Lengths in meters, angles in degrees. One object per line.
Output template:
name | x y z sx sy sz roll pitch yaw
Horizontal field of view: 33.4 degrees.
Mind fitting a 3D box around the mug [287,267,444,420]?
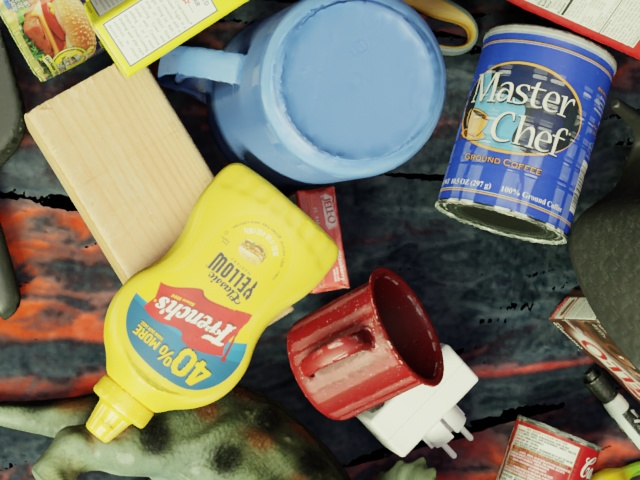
mug | 0.026 0.079 0.758 0.082 0.117 0.093 -30 80 23

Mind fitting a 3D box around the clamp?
clamp | -0.259 -0.054 0.759 0.164 0.036 0.210 25 83 -9

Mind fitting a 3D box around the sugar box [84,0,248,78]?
sugar box | -0.065 -0.175 0.686 0.176 0.093 0.048 -31 116 -3

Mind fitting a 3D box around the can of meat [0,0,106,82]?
can of meat | -0.180 -0.167 0.747 0.084 0.102 0.057 -29 65 -8

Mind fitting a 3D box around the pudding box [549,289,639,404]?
pudding box | 0.243 0.085 0.824 0.113 0.090 0.039 44 79 -6

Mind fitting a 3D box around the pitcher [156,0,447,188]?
pitcher | -0.011 -0.098 0.703 0.149 0.243 0.145 -33 99 -6

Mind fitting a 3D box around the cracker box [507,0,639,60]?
cracker box | 0.172 -0.229 0.792 0.213 0.072 0.164 21 41 -9

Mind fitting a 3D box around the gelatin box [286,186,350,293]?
gelatin box | -0.005 0.001 0.779 0.030 0.089 0.073 -8 89 -12

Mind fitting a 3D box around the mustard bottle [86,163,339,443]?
mustard bottle | -0.081 0.050 0.687 0.096 0.058 0.191 41 80 -9

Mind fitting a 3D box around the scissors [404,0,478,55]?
scissors | 0.043 -0.217 0.835 0.201 0.016 0.096 30 81 -9

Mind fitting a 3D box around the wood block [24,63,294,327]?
wood block | -0.115 -0.016 0.759 0.090 0.090 0.206 -31 94 -12

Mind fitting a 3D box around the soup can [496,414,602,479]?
soup can | 0.165 0.193 0.815 0.068 0.068 0.102 23 84 -9

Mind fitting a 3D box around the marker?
marker | 0.253 0.151 0.859 0.020 0.020 0.121 -41 96 -10

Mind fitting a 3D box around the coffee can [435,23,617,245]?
coffee can | 0.155 -0.078 0.807 0.102 0.103 0.140 18 84 -10

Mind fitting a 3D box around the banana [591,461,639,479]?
banana | 0.208 0.263 0.836 0.069 0.037 0.198 18 84 -9
